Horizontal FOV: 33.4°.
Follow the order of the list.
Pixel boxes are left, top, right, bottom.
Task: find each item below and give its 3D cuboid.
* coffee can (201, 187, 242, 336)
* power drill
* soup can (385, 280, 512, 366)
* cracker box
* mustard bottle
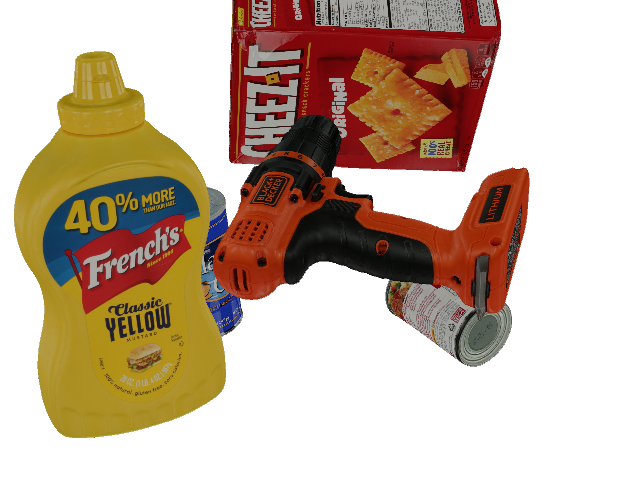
[{"bbox_3d":[-0.143,0.025,1.144,0.103,0.140,0.103,-5,26,2],"label":"coffee can"},{"bbox_3d":[0.040,-0.021,0.710,0.188,0.057,0.184,6,41,16],"label":"power drill"},{"bbox_3d":[0.117,0.062,0.979,0.068,0.068,0.102,0,24,-39],"label":"soup can"},{"bbox_3d":[0.031,-0.134,0.900,0.213,0.072,0.164,1,-36,-5],"label":"cracker box"},{"bbox_3d":[-0.102,0.001,0.537,0.096,0.192,0.058,-12,25,-22],"label":"mustard bottle"}]
